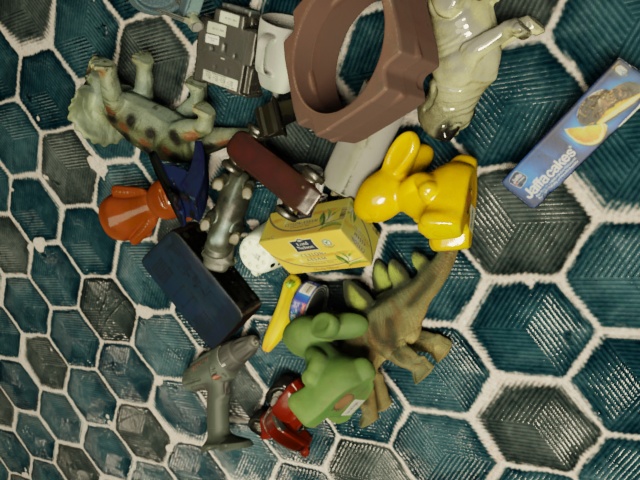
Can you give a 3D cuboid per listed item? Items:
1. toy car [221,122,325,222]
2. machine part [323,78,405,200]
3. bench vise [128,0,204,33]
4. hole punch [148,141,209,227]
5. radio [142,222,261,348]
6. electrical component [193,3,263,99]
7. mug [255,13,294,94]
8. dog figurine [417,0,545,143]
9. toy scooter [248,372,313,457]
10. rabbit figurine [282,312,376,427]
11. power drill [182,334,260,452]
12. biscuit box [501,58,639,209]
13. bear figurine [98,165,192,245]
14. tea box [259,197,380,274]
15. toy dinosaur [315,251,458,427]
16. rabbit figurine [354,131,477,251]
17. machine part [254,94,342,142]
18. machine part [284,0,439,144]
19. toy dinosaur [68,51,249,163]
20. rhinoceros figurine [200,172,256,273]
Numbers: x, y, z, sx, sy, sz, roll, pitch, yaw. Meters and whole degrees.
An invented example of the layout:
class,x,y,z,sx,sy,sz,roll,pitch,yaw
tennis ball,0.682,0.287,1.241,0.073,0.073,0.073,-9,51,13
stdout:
class,x,y,z,sx,sy,sz,roll,pitch,yaw
toy car,-0.073,-0.107,0.849,0.202,0.053,0.089,39,96,25
machine part,0.068,-0.149,0.808,0.079,0.079,0.243,32,119,15
bench vise,-0.235,-0.429,0.835,0.223,0.129,0.241,-49,63,39
hole punch,-0.221,-0.094,0.905,0.116,0.092,0.142,65,162,13
radio,-0.230,0.084,1.049,0.229,0.073,0.131,49,121,3
electrical component,-0.140,-0.310,0.875,0.115,0.058,0.134,24,117,16
mug,-0.062,-0.278,0.821,0.081,0.109,0.107,21,128,12
dog figurine,0.166,-0.244,0.706,0.172,0.121,0.190,56,131,15
toy scooter,-0.057,0.350,1.046,0.135,0.075,0.183,38,123,13
rabbit figurine,0.000,0.176,0.830,0.170,0.121,0.159,51,120,35
power drill,-0.189,0.309,1.066,0.232,0.086,0.207,-24,73,38
biscuit box,0.326,-0.132,0.686,0.059,0.063,0.202,43,121,10
bear figurine,-0.322,-0.070,1.036,0.196,0.132,0.120,-21,98,14
tea box,-0.002,-0.003,0.867,0.170,0.068,0.098,-9,139,39
toy dinosaur,0.108,0.142,0.873,0.199,0.105,0.471,44,110,13
rabbit figurine,0.129,-0.068,0.759,0.173,0.122,0.162,1,85,29
machine part,-0.034,-0.200,0.831,0.139,0.084,0.039,-16,141,7
machine part,0.048,-0.244,0.705,0.201,0.087,0.201,-24,69,46
toy dinosaur,-0.285,-0.207,0.958,0.405,0.131,0.192,30,135,5
rhinoceros figurine,-0.168,-0.032,0.957,0.073,0.112,0.190,16,102,-6
